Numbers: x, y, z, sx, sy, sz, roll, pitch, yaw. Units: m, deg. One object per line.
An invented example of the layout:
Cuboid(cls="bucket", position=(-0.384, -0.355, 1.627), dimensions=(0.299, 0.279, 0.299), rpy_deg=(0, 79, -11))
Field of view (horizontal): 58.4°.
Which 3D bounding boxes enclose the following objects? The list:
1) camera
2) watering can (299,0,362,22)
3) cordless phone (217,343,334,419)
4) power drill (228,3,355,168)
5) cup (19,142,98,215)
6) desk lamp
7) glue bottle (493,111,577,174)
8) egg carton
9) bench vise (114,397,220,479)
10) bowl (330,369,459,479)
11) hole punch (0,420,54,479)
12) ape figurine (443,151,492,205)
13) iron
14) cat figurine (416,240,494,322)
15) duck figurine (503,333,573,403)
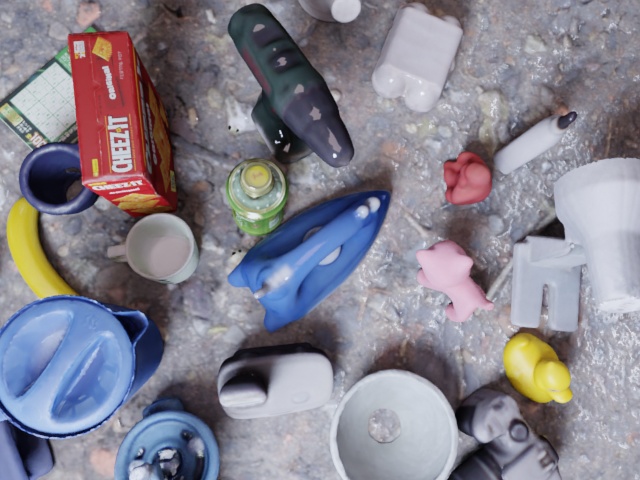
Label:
Cuboid(cls="camera", position=(0.227, 0.291, 0.749), dimensions=(0.137, 0.100, 0.143), rpy_deg=(-35, 88, -9))
Cuboid(cls="watering can", position=(0.027, -0.377, 0.762), dimensions=(0.101, 0.194, 0.173), rpy_deg=(-27, 86, -8))
Cuboid(cls="cordless phone", position=(-0.052, 0.177, 0.690), dimensions=(0.147, 0.185, 0.094), rpy_deg=(-9, 84, -7))
Cuboid(cls="power drill", position=(-0.036, -0.170, 0.722), dimensions=(0.076, 0.208, 0.229), rpy_deg=(-32, 87, -9))
Cuboid(cls="cup", position=(-0.315, -0.082, 0.739), dimensions=(0.091, 0.095, 0.118), rpy_deg=(35, 81, -1))
Cuboid(cls="desk lamp", position=(0.343, 0.017, 0.738), dimensions=(0.118, 0.213, 0.203), rpy_deg=(6, 82, -5))
Cuboid(cls="glue bottle", position=(0.298, -0.140, 0.773), dimensions=(0.078, 0.173, 0.037), rpy_deg=(-38, 88, -9))
Cuboid(cls="egg carton", position=(0.141, -0.262, 0.823), dimensions=(0.107, 0.069, 0.150), rpy_deg=(21, 81, -3))
Cuboid(cls="bench vise", position=(-0.153, 0.288, 0.648), dimensions=(0.121, 0.219, 0.207), rpy_deg=(-37, 88, -9))
Cuboid(cls="bowl", position=(0.091, 0.253, 0.752), dimensions=(0.167, 0.074, 0.167), rpy_deg=(1, 83, -6))
Cuboid(cls="hole punch", position=(-0.394, 0.265, 0.690), dimensions=(0.101, 0.091, 0.109), rpy_deg=(-23, 86, -8))
Cuboid(cls="ape figurine", position=(0.210, -0.086, 0.798), dimensions=(0.076, 0.092, 0.078), rpy_deg=(37, 81, 0))
Cuboid(cls="iron", position=(0.007, 0.003, 0.740), dimensions=(0.258, 0.141, 0.118), rpy_deg=(-40, 88, -9))
Cuboid(cls="cat figurine", position=(0.181, 0.050, 0.765), dimensions=(0.067, 0.117, 0.128), rpy_deg=(-43, 89, -9))
Cuboid(cls="duck figurine", position=(0.303, 0.176, 0.779), dimensions=(0.077, 0.086, 0.104), rpy_deg=(-31, 87, -9))
